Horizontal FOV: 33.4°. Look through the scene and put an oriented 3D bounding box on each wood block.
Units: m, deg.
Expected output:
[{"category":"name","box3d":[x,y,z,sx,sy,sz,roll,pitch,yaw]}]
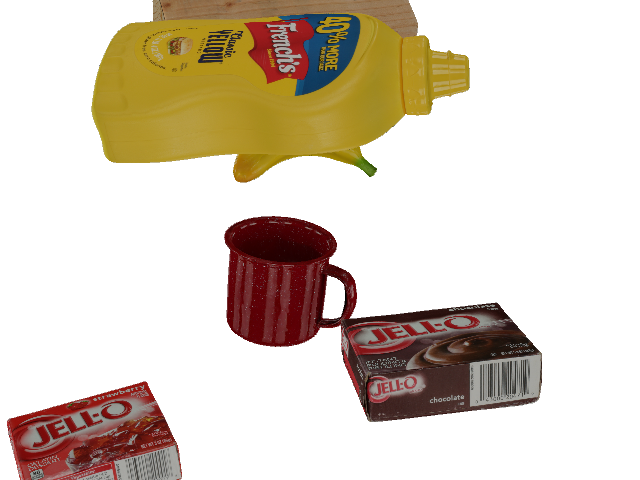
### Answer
[{"category":"wood block","box3d":[-0.033,-0.171,0.909,0.206,0.090,0.091,-8,-34,-14]}]

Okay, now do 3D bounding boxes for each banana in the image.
[{"category":"banana","box3d":[-0.022,-0.096,1.123,0.197,0.037,0.070,-7,49,-41]}]

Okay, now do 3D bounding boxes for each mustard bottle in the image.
[{"category":"mustard bottle","box3d":[-0.018,-0.084,0.566,0.192,0.058,0.096,-1,40,10]}]

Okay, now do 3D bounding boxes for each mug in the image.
[{"category":"mug","box3d":[-0.025,0.038,0.886,0.117,0.081,0.093,14,26,17]}]

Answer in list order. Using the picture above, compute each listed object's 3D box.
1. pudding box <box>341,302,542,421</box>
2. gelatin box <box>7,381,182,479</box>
[{"category":"pudding box","box3d":[0.075,0.076,0.688,0.113,0.039,0.090,-4,19,-8]},{"category":"gelatin box","box3d":[-0.135,0.122,0.631,0.089,0.030,0.073,-13,27,-18]}]
